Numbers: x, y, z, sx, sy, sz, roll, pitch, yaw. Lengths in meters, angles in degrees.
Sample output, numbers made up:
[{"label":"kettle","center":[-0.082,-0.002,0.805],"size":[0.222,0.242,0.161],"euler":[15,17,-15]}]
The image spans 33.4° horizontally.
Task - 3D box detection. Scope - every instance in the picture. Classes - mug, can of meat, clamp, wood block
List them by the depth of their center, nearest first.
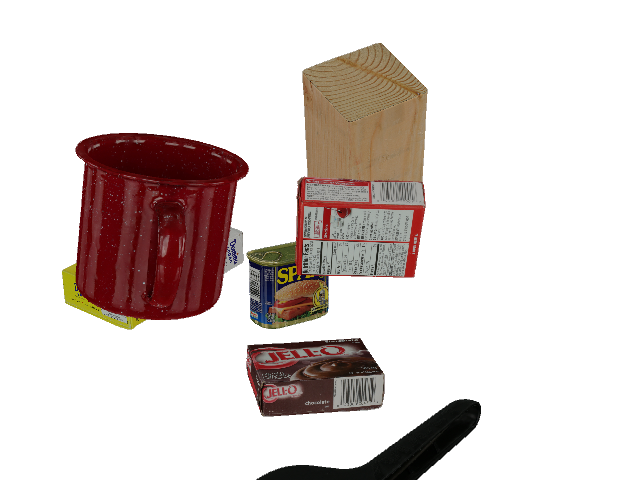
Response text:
[{"label":"mug","center":[-0.087,-0.004,0.576],"size":[0.093,0.081,0.117],"euler":[3,19,-19]},{"label":"clamp","center":[0.022,0.162,0.650],"size":[0.210,0.036,0.164],"euler":[-6,29,3]},{"label":"wood block","center":[0.044,-0.081,1.074],"size":[0.090,0.206,0.091],"euler":[-23,50,-18]},{"label":"can of meat","center":[-0.037,0.052,1.269],"size":[0.101,0.084,0.058],"euler":[-11,20,-35]}]

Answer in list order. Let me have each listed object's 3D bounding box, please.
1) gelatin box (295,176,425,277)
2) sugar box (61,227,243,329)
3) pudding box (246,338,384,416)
[{"label":"gelatin box","center":[0.027,-0.009,0.761],"size":[0.089,0.030,0.073],"euler":[2,-45,-1]},{"label":"sugar box","center":[-0.169,0.026,1.100],"size":[0.093,0.048,0.175],"euler":[19,35,30]},{"label":"pudding box","center":[-0.006,0.123,0.971],"size":[0.113,0.039,0.090],"euler":[-1,17,-12]}]
